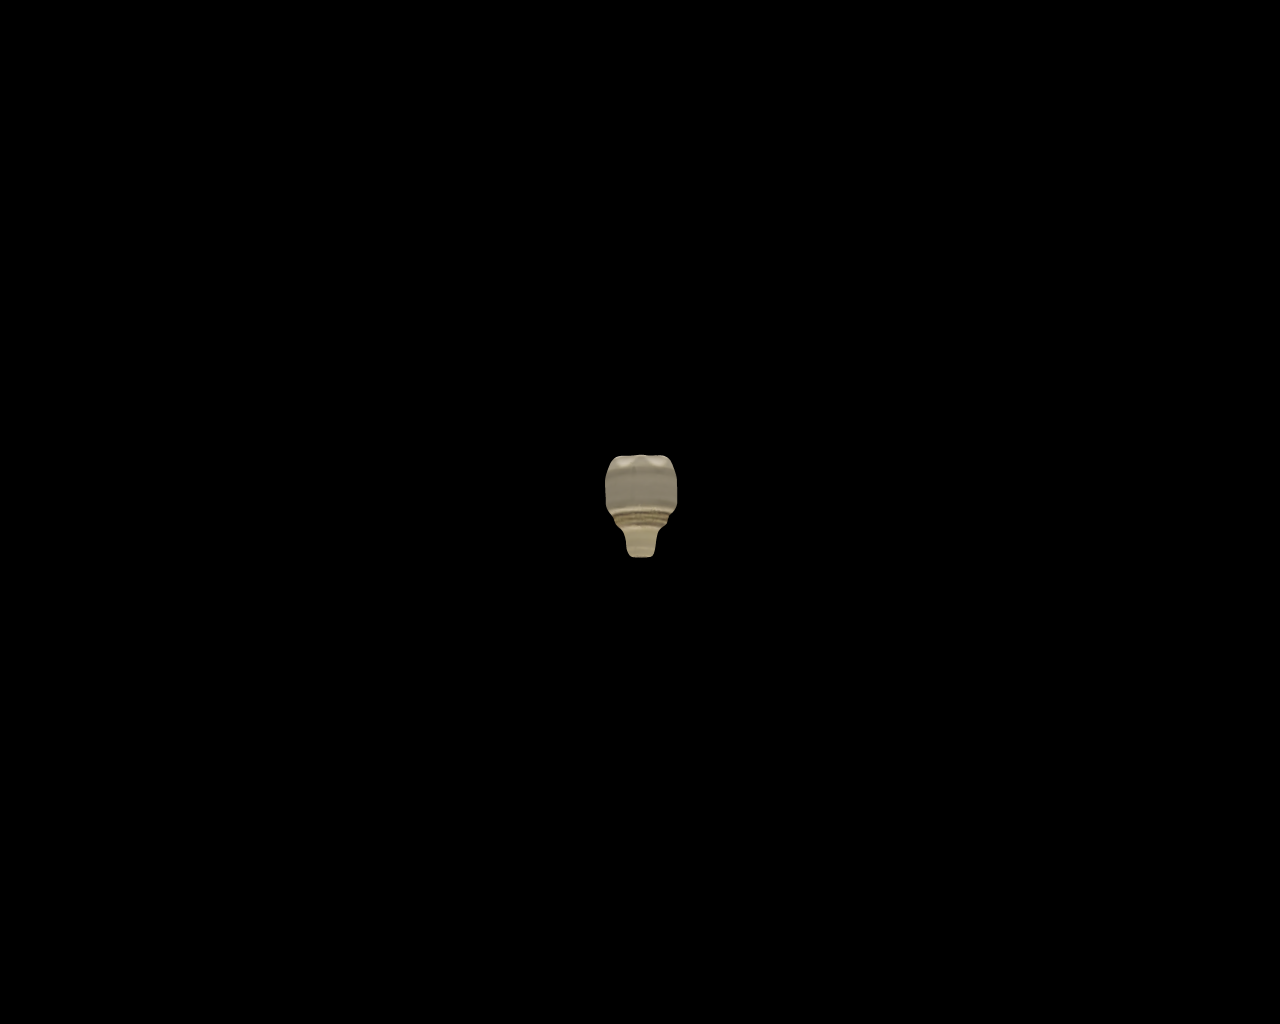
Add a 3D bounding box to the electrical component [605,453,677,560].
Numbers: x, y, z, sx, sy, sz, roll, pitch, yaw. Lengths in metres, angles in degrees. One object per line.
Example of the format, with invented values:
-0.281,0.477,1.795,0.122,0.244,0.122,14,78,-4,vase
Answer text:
0.001,-0.003,0.650,0.043,0.062,0.043,0,-8,0,electrical component
